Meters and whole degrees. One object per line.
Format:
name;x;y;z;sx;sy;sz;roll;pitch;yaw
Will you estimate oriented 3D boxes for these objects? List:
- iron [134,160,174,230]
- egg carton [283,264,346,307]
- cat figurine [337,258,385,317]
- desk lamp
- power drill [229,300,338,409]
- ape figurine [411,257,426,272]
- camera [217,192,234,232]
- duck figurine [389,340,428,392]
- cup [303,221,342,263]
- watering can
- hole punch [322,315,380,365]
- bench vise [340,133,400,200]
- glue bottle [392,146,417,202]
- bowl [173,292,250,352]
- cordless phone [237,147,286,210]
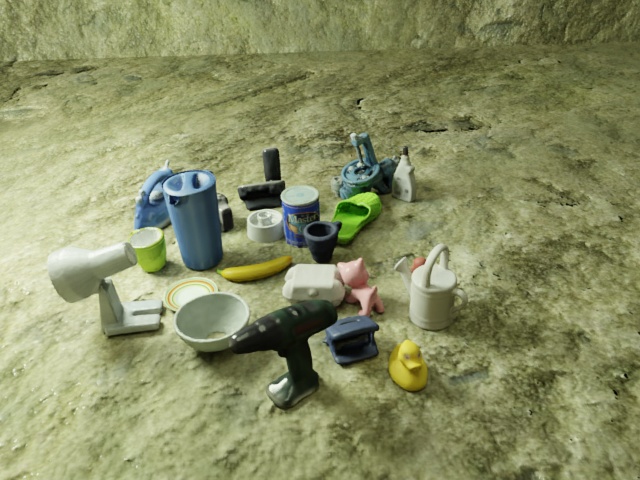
iron;-0.486;-0.124;1.682;0.118;0.141;0.258;6;35;13
egg carton;-0.012;0.109;1.368;0.150;0.069;0.107;0;34;5
cat figurine;0.095;0.100;1.331;0.067;0.118;0.127;-21;38;-25
desk lamp;-0.474;0.102;1.280;0.203;0.214;0.117;-7;34;-6
power drill;-0.063;0.215;1.089;0.230;0.209;0.075;-28;41;-32
ape figurine;0.242;0.080;1.375;0.078;0.092;0.076;-21;38;-25
camera;-0.336;-0.081;1.645;0.137;0.101;0.142;-24;39;-29
duck figurine;0.177;0.238;1.149;0.077;0.086;0.104;-10;34;-10
cup;0.014;0.005;1.499;0.118;0.095;0.091;-30;42;-34
watering can;0.243;0.094;1.262;0.172;0.194;0.101;9;36;17
hole punch;0.064;0.196;1.214;0.109;0.091;0.101;-11;35;-13
bench vise;0.146;-0.239;1.743;0.121;0.220;0.208;25;43;35
glue bottle;0.255;-0.202;1.721;0.077;0.173;0.037;24;42;34
bowl;-0.231;0.192;1.255;0.167;0.075;0.167;-2;34;1
cordless phone;-0.179;-0.193;1.725;0.148;0.185;0.094;-10;35;-11
